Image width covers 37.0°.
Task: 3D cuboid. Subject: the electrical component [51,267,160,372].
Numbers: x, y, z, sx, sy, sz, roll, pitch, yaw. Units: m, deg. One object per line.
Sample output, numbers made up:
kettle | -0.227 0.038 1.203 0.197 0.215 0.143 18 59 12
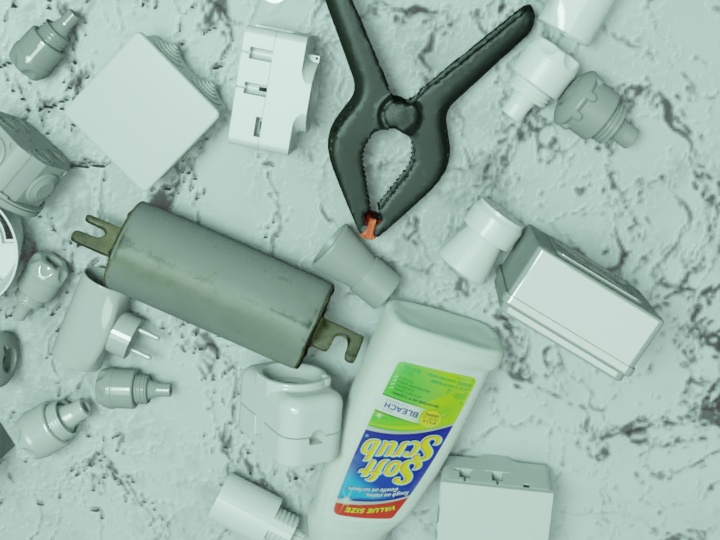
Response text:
electrical component | -0.205 0.048 0.888 0.079 0.043 0.077 25 105 -1

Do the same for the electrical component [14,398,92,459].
electrical component | -0.258 0.130 0.914 0.062 0.043 0.043 -29 99 11

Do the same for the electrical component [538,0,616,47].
electrical component | 0.152 -0.216 0.783 0.079 0.043 0.077 28 103 -5

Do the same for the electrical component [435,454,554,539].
electrical component | 0.106 0.235 0.891 0.089 0.061 0.150 5 104 5

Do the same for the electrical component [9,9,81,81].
electrical component | -0.243 -0.179 0.842 0.061 0.035 0.035 -43 96 12

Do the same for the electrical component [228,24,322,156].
electrical component | -0.063 -0.138 0.824 0.056 0.050 0.089 12 105 3

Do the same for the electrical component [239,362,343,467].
electrical component | -0.056 0.110 0.860 0.054 0.095 0.059 -4 107 -31

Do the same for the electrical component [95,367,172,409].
electrical component | -0.189 0.100 0.904 0.061 0.035 0.035 2 104 3

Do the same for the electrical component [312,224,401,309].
electrical component | 0.000 0.000 0.857 0.065 0.044 0.044 39 104 -9

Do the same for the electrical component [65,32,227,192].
electrical component | -0.164 -0.124 0.839 0.100 0.048 0.099 -43 96 14

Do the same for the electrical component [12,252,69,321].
electrical component | -0.269 0.016 0.892 0.035 0.035 0.061 36 107 -3

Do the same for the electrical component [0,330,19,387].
electrical component | -0.324 0.072 0.907 0.062 0.048 0.048 6 104 11

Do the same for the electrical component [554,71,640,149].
electrical component | 0.181 -0.115 0.808 0.062 0.048 0.048 34 105 -10

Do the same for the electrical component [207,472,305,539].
electrical component | -0.084 0.209 0.915 0.081 0.043 0.043 28 105 -1

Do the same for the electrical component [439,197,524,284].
electrical component | 0.095 -0.023 0.838 0.045 0.045 0.055 35 104 -3

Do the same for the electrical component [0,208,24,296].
electrical component | -0.322 -0.023 0.869 0.099 0.064 0.099 -2 108 -6

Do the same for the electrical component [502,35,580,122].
electrical component | 0.131 -0.141 0.806 0.043 0.043 0.062 35 106 -3

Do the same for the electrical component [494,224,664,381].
electrical component | 0.161 0.022 0.810 0.109 0.108 0.056 31 102 -2

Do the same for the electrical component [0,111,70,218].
electrical component | -0.274 -0.083 0.845 0.080 0.080 0.051 42 99 -5
